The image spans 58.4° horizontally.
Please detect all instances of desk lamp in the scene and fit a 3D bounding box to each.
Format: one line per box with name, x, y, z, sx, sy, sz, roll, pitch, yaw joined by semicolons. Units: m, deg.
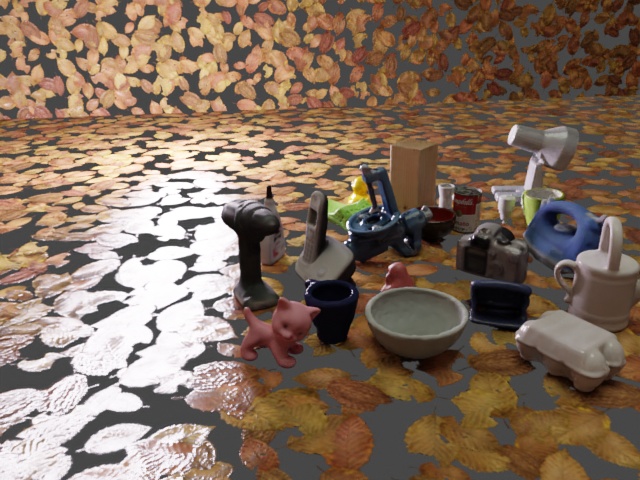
desk lamp;0.598;-0.216;1.599;0.203;0.214;0.118;1;23;4

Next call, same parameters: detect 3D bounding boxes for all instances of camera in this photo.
camera;0.378;0.014;1.213;0.142;0.101;0.137;15;28;34

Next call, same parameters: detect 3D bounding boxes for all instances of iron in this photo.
iron;0.529;-0.025;1.244;0.119;0.141;0.257;-8;24;-15

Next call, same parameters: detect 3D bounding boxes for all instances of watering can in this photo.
watering can;0.506;0.053;0.995;0.173;0.194;0.101;-2;23;-3

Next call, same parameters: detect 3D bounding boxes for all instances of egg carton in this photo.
egg carton;0.386;0.168;0.888;0.107;0.069;0.149;-17;27;-32

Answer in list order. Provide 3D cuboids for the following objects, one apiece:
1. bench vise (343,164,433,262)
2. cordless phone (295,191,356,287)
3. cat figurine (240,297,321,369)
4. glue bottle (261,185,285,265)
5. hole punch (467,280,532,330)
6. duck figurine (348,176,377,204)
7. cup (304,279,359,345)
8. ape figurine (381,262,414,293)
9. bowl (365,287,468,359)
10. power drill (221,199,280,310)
bench vise;0.145;-0.069;1.265;0.208;0.220;0.121;-18;28;-34
cordless phone;0.010;0.004;1.143;0.094;0.185;0.147;-14;26;-28
cat figurine;-0.065;0.137;0.919;0.127;0.118;0.067;6;24;16
glue bottle;-0.109;-0.037;1.260;0.037;0.173;0.078;7;24;18
hole punch;0.321;0.098;1.029;0.108;0.091;0.101;6;24;16
duck figurine;0.117;-0.132;1.585;0.078;0.086;0.104;-11;25;-22
cup;0.012;0.123;0.978;0.092;0.095;0.117;-18;28;-34
ape figurine;0.146;0.084;1.069;0.078;0.092;0.076;-14;26;-27
bowl;0.157;0.146;0.943;0.167;0.075;0.167;-1;23;1
power drill;-0.125;0.020;1.082;0.076;0.208;0.228;-13;26;-25
